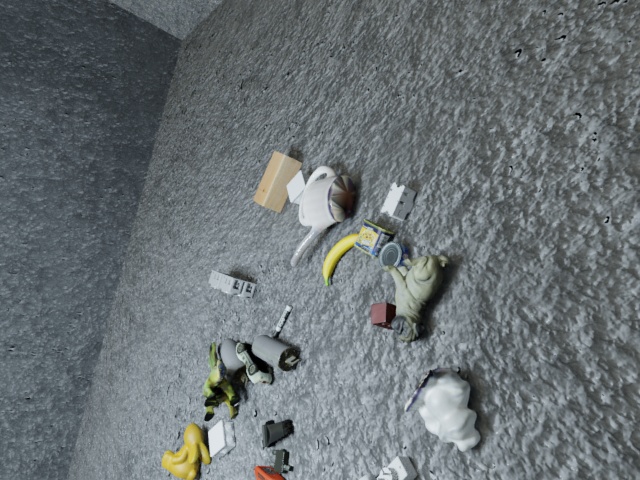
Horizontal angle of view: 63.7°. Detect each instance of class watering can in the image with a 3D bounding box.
[{"bbox_3d":[0.005,-0.083,1.650,0.223,0.103,0.352,-8,66,49],"label":"watering can"}]

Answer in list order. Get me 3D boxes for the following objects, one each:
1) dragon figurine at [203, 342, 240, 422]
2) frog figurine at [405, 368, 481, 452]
[{"bbox_3d":[-0.357,0.460,1.753,0.248,0.122,0.401,-121,33,-47],"label":"dragon figurine"},{"bbox_3d":[0.278,0.359,1.101,0.161,0.122,0.137,35,94,17],"label":"frog figurine"}]
